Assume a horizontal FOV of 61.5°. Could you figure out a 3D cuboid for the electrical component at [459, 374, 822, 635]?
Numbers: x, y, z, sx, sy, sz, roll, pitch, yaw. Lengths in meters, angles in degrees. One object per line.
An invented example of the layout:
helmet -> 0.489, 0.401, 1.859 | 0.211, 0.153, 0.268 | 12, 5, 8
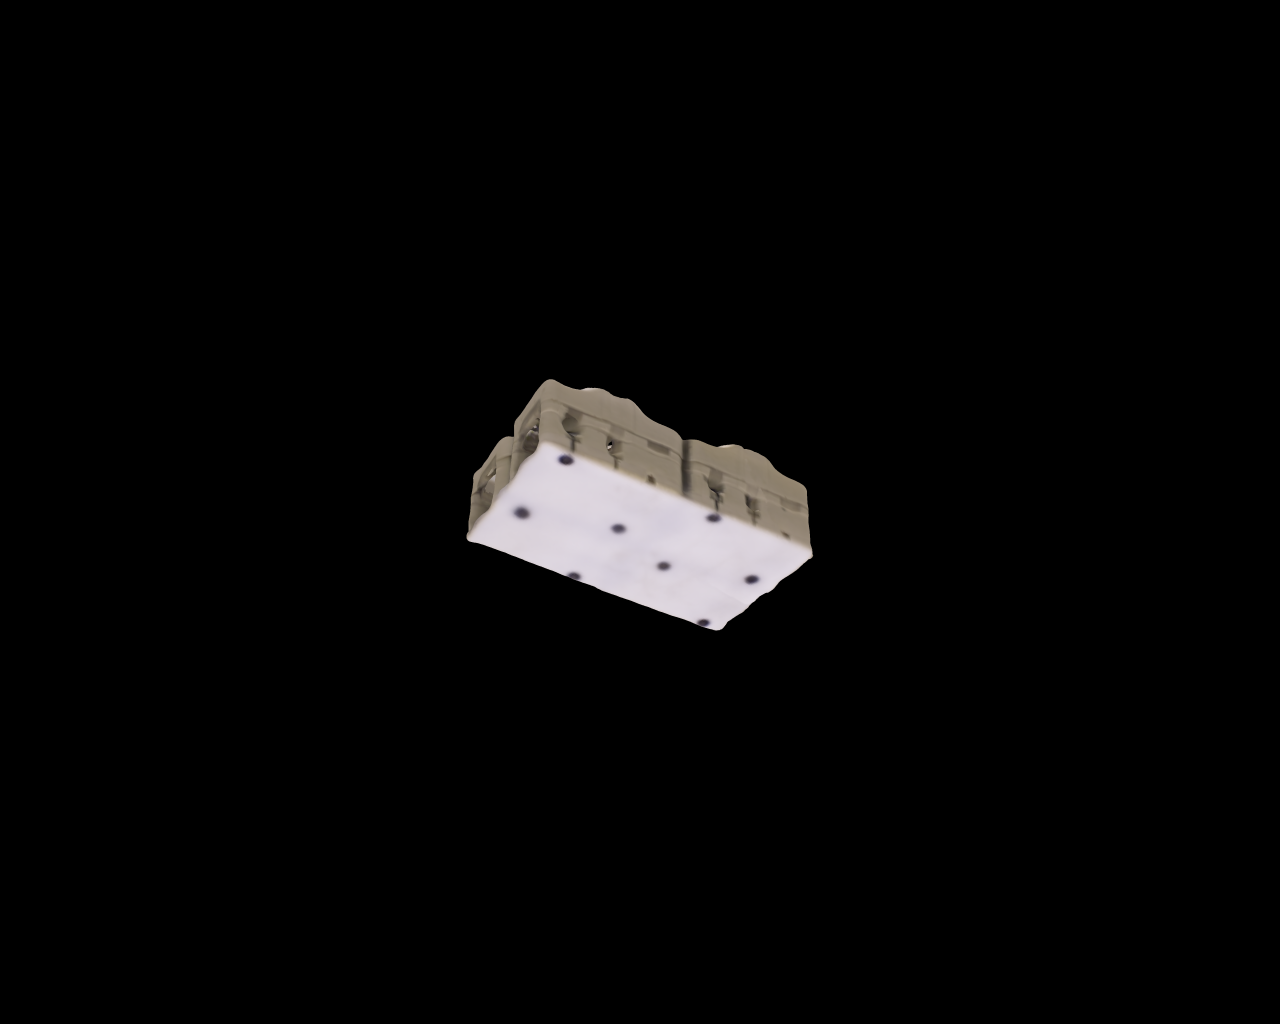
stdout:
electrical component -> 0.001, -0.003, 0.650 | 0.186, 0.060, 0.105 | 21, -45, -24
